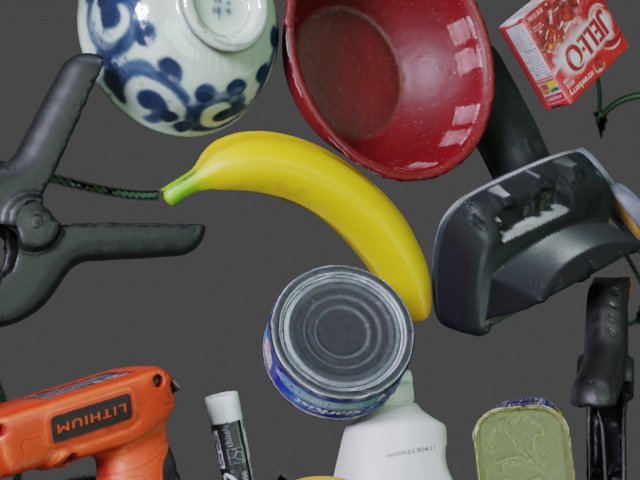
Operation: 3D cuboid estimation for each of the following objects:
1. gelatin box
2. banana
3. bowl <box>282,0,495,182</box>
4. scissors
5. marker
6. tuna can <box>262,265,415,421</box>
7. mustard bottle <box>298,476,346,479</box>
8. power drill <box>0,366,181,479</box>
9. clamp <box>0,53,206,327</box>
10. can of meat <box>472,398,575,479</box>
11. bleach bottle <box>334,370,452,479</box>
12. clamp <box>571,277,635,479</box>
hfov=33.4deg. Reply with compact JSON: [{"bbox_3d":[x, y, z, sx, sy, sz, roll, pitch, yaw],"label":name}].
[{"bbox_3d":[0.183,-0.150,0.791,0.089,0.030,0.073,-41,106,-31],"label":"gelatin box"},{"bbox_3d":[0.003,-0.016,0.644,0.197,0.037,0.070,27,105,-25],"label":"banana"},{"bbox_3d":[0.033,-0.111,0.668,0.161,0.055,0.162,6,79,-33],"label":"bowl"},{"bbox_3d":[0.249,0.012,0.785,0.016,0.096,0.201,-41,107,5],"label":"scissors"},{"bbox_3d":[-0.043,0.146,0.598,0.020,0.020,0.121,-11,89,-35],"label":"marker"},{"bbox_3d":[0.011,0.058,0.616,0.086,0.034,0.086,4,62,-7],"label":"tuna can"},{"bbox_3d":[-0.010,0.169,0.532,0.191,0.058,0.096,-2,84,-39],"label":"mustard bottle"},{"bbox_3d":[-0.117,0.167,0.523,0.184,0.057,0.187,-16,94,-39],"label":"power drill"},{"bbox_3d":[-0.140,-0.003,0.545,0.120,0.039,0.171,49,65,-11],"label":"clamp"},{"bbox_3d":[0.132,0.151,0.670,0.084,0.057,0.102,13,70,-77],"label":"can of meat"},{"bbox_3d":[0.062,0.203,0.635,0.102,0.068,0.251,-2,81,-35],"label":"bleach bottle"},{"bbox_3d":[0.191,0.103,0.711,0.209,0.036,0.164,-63,147,-55],"label":"clamp"}]
